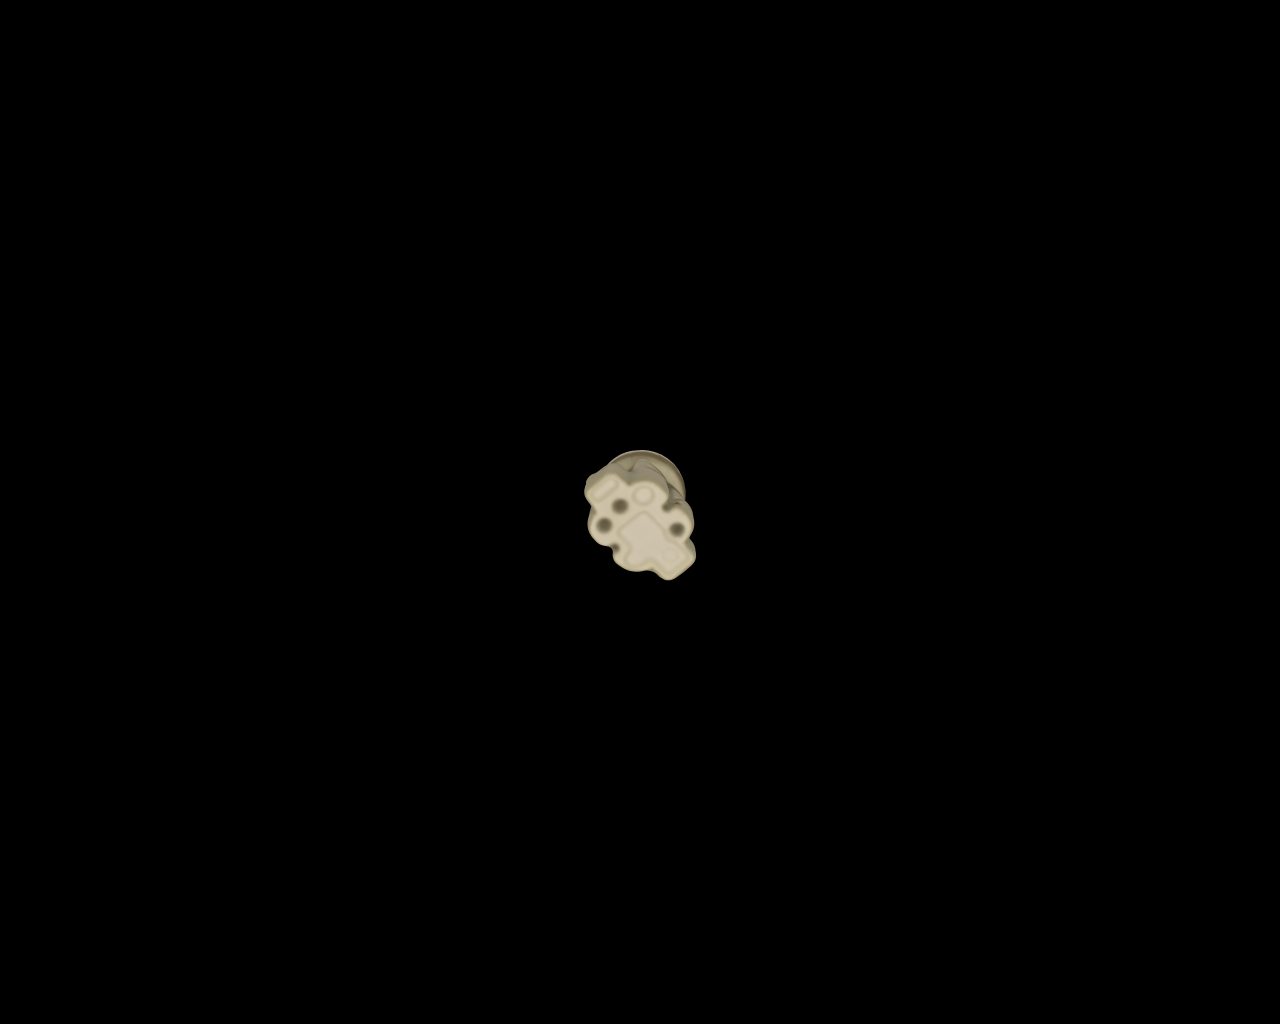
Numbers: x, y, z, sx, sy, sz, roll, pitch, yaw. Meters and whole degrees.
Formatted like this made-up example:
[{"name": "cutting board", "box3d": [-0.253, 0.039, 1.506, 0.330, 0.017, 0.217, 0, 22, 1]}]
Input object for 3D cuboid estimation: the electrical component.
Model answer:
[{"name": "electrical component", "box3d": [0.001, -0.003, 0.650, 0.058, 0.078, 0.057, -38, 20, 16]}]
